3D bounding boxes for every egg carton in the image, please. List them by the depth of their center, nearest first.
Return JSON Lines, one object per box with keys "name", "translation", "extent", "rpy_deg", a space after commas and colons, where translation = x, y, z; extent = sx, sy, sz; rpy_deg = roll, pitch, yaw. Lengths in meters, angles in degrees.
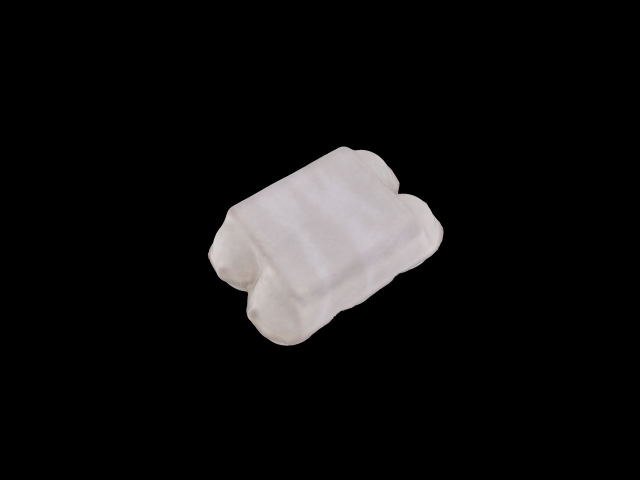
{"name": "egg carton", "translation": [0.004, 0.001, 0.400], "extent": [0.150, 0.069, 0.107], "rpy_deg": [-32, 64, -18]}
